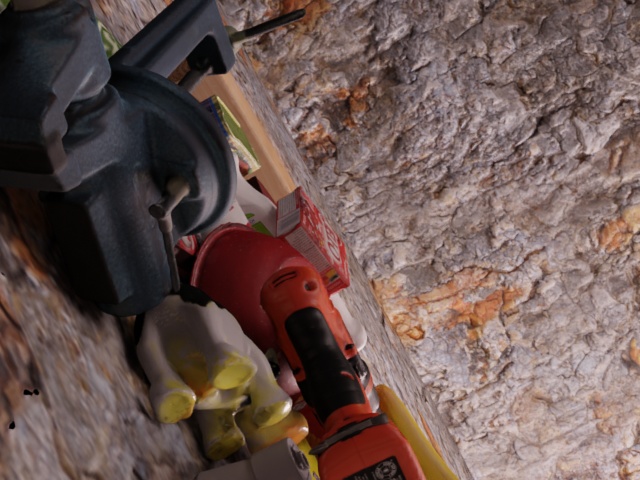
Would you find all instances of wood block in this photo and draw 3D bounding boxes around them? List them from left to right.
[{"bbox_3d":[-0.103,-0.098,1.153,0.206,0.091,0.090,59,6,-26],"label":"wood block"}]

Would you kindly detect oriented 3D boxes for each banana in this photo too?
[{"bbox_3d":[0.111,0.215,0.960,0.198,0.037,0.070,45,-42,24],"label":"banana"}]

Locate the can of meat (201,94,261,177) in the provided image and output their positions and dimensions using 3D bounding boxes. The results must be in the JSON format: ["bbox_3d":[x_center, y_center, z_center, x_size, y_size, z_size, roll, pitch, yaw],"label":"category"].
[{"bbox_3d":[-0.113,-0.084,1.019,0.057,0.084,0.102,65,6,25],"label":"can of meat"}]

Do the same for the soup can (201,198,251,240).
[{"bbox_3d":[-0.089,0.000,0.904,0.102,0.068,0.068,61,5,-13],"label":"soup can"}]

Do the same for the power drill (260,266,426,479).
[{"bbox_3d":[0.023,0.128,0.717,0.184,0.057,0.188,63,-1,-30],"label":"power drill"}]

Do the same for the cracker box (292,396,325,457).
[{"bbox_3d":[0.034,0.230,0.911,0.214,0.072,0.164,63,6,2],"label":"cracker box"}]

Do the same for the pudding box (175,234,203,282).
[{"bbox_3d":[-0.131,-0.030,0.815,0.113,0.039,0.090,64,7,21],"label":"pudding box"}]

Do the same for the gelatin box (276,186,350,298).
[{"bbox_3d":[-0.006,0.001,0.930,0.073,0.030,0.089,53,13,-19],"label":"gelatin box"}]

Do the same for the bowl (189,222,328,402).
[{"bbox_3d":[-0.035,0.061,0.832,0.161,0.055,0.162,29,55,-55],"label":"bowl"}]

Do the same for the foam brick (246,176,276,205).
[{"bbox_3d":[-0.079,-0.015,1.035,0.051,0.078,0.053,59,6,-45],"label":"foam brick"}]

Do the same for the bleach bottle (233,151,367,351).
[{"bbox_3d":[-0.058,0.009,0.976,0.251,0.102,0.068,61,-2,-16],"label":"bleach bottle"}]

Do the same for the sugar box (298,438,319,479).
[{"bbox_3d":[-0.013,0.206,0.720,0.093,0.048,0.176,62,4,-9],"label":"sugar box"}]
